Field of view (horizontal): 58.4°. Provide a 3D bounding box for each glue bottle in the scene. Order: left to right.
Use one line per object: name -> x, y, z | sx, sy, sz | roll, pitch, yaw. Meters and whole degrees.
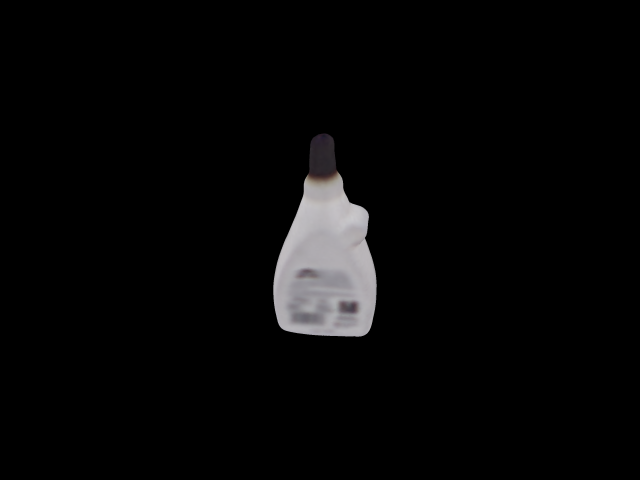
glue bottle -> 0.004, 0.001, 0.400 | 0.078, 0.173, 0.037 | 4, 43, 5
